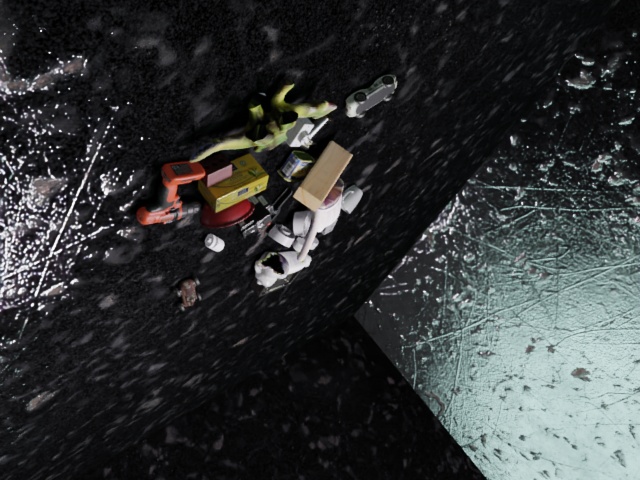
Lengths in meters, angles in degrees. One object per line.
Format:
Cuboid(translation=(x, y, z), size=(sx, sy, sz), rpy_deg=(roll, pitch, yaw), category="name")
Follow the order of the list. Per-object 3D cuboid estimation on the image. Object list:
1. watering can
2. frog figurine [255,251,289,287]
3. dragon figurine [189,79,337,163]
Cuboid(translation=(0.006, -0.097, 1.923), size=(0.219, 0.104, 0.354), rpy_deg=(93, 23, -58), category="watering can")
Cuboid(translation=(-0.197, 0.122, 2.086), size=(0.137, 0.125, 0.156), rpy_deg=(8, 149, -8), category="frog figurine")
Cuboid(translation=(-0.140, -0.280, 1.358), size=(0.411, 0.123, 0.240), rpy_deg=(-30, 168, -5), category="dragon figurine")
